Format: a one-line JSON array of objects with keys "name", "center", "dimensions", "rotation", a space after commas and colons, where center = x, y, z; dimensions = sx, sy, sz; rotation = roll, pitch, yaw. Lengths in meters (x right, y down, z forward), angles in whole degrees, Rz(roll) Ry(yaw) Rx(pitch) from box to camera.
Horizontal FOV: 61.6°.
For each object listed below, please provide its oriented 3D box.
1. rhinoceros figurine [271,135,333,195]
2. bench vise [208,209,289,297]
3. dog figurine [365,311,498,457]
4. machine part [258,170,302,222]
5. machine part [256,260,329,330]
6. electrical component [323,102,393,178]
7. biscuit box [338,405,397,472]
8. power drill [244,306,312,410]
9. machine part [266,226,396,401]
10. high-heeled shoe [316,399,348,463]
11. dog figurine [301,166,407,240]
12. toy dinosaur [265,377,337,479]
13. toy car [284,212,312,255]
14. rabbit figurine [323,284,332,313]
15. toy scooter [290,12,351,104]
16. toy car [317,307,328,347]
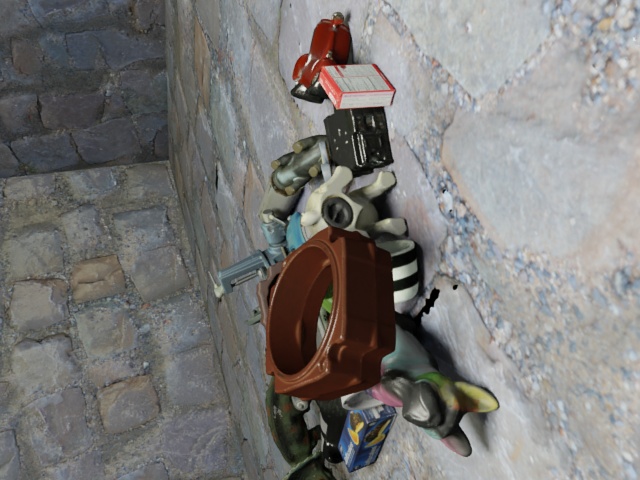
[{"name": "rhinoceros figurine", "center": [-0.033, -0.144, 1.020], "dimensions": [0.073, 0.112, 0.190], "rotation": [53, 146, -5]}, {"name": "bench vise", "center": [-0.134, 0.051, 1.215], "dimensions": [0.129, 0.241, 0.223], "rotation": [51, 161, 47]}, {"name": "dog figurine", "center": [0.133, 0.188, 0.734], "dimensions": [0.219, 0.191, 0.108], "rotation": [33, 100, 30]}, {"name": "machine part", "center": [-0.094, -0.096, 1.243], "dimensions": [0.243, 0.079, 0.079], "rotation": [121, 135, -61]}, {"name": "machine part", "center": [-0.044, 0.120, 1.083], "dimensions": [0.056, 0.179, 0.179], "rotation": [149, 110, -74]}, {"name": "electrical component", "center": [0.055, -0.169, 0.841], "dimensions": [0.115, 0.058, 0.134], "rotation": [163, 97, -68]}, {"name": "biscuit box", "center": [0.084, 0.357, 1.003], "dimensions": [0.202, 0.059, 0.063], "rotation": [99, 152, -42]}, {"name": "power drill", "center": [-0.070, 0.230, 1.162], "dimensions": [0.207, 0.086, 0.232], "rotation": [50, -164, -7]}, {"name": "machine part", "center": [0.005, 0.098, 0.707], "dimensions": [0.201, 0.087, 0.201], "rotation": [-35, 45, 48]}, {"name": "high-heeled shoe", "center": [0.038, 0.358, 1.153], "dimensions": [0.145, 0.086, 0.248], "rotation": [23, -107, -80]}, {"name": "dog figurine", "center": [0.021, -0.028, 0.848], "dimensions": [0.190, 0.172, 0.121], "rotation": [154, 117, -62]}, {"name": "toy dinosaur", "center": [-0.065, 0.411, 1.231], "dimensions": [0.192, 0.131, 0.404], "rotation": [22, -134, -78]}, {"name": "toy car", "center": [-0.002, -0.003, 1.029], "dimensions": [0.103, 0.109, 0.162], "rotation": [-51, 37, 36]}, {"name": "rabbit figurine", "center": [0.044, 0.102, 0.915], "dimensions": [0.159, 0.121, 0.170], "rotation": [-172, 64, -74]}, {"name": "toy scooter", "center": [0.004, -0.298, 0.889], "dimensions": [0.184, 0.075, 0.135], "rotation": [-139, 62, -74]}, {"name": "toy car", "center": [-0.012, 0.165, 0.990], "dimensions": [0.073, 0.056, 0.202], "rotation": [-35, 61, 28]}]
